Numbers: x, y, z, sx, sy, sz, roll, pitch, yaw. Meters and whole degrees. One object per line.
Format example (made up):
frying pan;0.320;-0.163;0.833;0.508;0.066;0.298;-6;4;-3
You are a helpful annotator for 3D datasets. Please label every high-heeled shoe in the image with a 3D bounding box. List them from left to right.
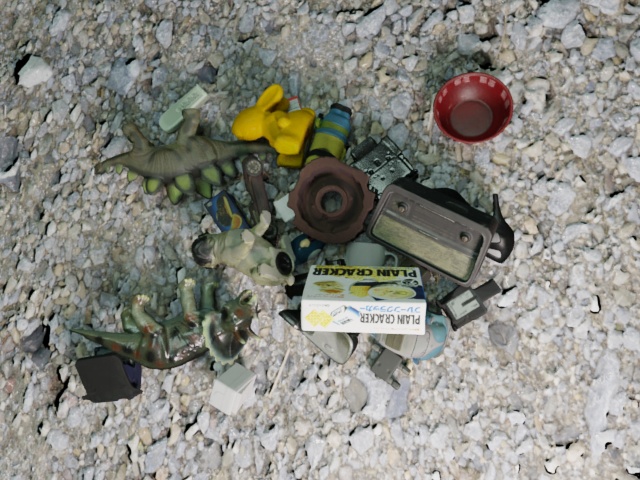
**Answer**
high-heeled shoe;0.269;-0.028;1.100;0.249;0.086;0.145;3;109;31

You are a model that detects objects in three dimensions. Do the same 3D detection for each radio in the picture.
radio;0.217;-0.021;1.040;0.230;0.073;0.131;27;120;15

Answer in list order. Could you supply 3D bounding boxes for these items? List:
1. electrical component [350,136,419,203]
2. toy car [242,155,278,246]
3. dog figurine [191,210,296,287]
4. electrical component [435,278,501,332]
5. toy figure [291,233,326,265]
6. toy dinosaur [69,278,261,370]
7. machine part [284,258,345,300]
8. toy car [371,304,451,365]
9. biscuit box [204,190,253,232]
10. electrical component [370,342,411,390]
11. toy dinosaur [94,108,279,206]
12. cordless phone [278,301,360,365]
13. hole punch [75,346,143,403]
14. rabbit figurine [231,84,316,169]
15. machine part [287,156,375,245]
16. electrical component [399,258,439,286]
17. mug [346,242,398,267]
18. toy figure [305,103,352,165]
electrical component;0.127;-0.154;1.152;0.115;0.058;0.134;-40;73;-1
toy car;-0.130;-0.081;1.154;0.053;0.089;0.202;-13;92;-10
dog figurine;-0.160;0.043;1.103;0.191;0.121;0.172;-21;99;38
electrical component;0.294;0.119;1.055;0.119;0.047;0.075;-36;73;2
toy figure;-0.003;-0.004;1.144;0.154;0.064;0.057;-34;108;-1
toy dinosaur;-0.305;0.198;1.116;0.405;0.131;0.192;-21;69;2
machine part;-0.008;0.087;1.137;0.139;0.039;0.084;-15;83;7
toy car;0.163;0.173;1.032;0.162;0.103;0.109;20;106;17
biscuit box;-0.175;-0.013;1.185;0.063;0.059;0.203;-37;73;3
electrical component;0.132;0.250;1.075;0.094;0.021;0.063;37;88;17
toy dinosaur;-0.298;-0.190;1.236;0.472;0.105;0.198;-12;83;5
cordless phone;-0.002;0.174;1.036;0.147;0.184;0.088;39;93;18
hole punch;-0.452;0.286;1.175;0.142;0.092;0.115;-10;104;7
rabbit figurine;-0.104;-0.251;1.160;0.173;0.122;0.162;10;82;11
machine part;0.024;-0.077;1.084;0.179;0.056;0.179;-1;85;9
electrical component;0.193;0.081;1.092;0.102;0.045;0.078;-52;44;-6
mug;0.103;0.061;1.100;0.110;0.081;0.107;8;89;13
toy figure;0.017;-0.212;1.172;0.082;0.089;0.180;18;85;21
